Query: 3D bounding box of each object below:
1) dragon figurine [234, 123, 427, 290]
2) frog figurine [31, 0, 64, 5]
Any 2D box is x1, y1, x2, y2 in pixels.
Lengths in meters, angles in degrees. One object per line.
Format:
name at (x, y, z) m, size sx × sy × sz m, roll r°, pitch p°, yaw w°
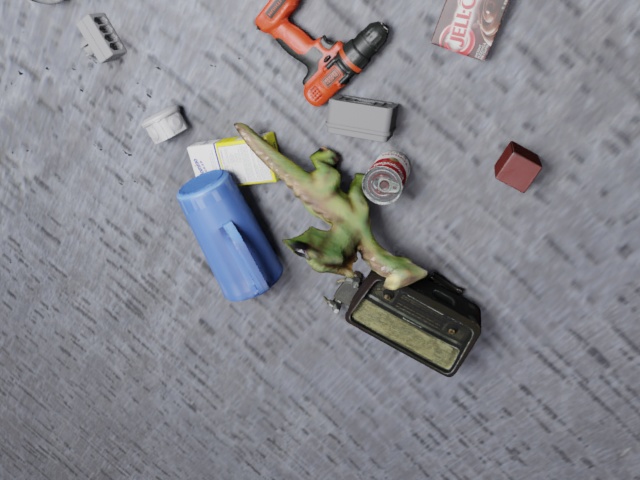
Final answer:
dragon figurine at (0.003, -0.044, 0.873) m, size 0.409 × 0.248 × 0.120 m, roll 29°, pitch 121°, yaw -10°
frog figurine at (-0.492, -0.512, 0.932) m, size 0.158 × 0.126 × 0.135 m, roll -25°, pitch 137°, yaw 18°
